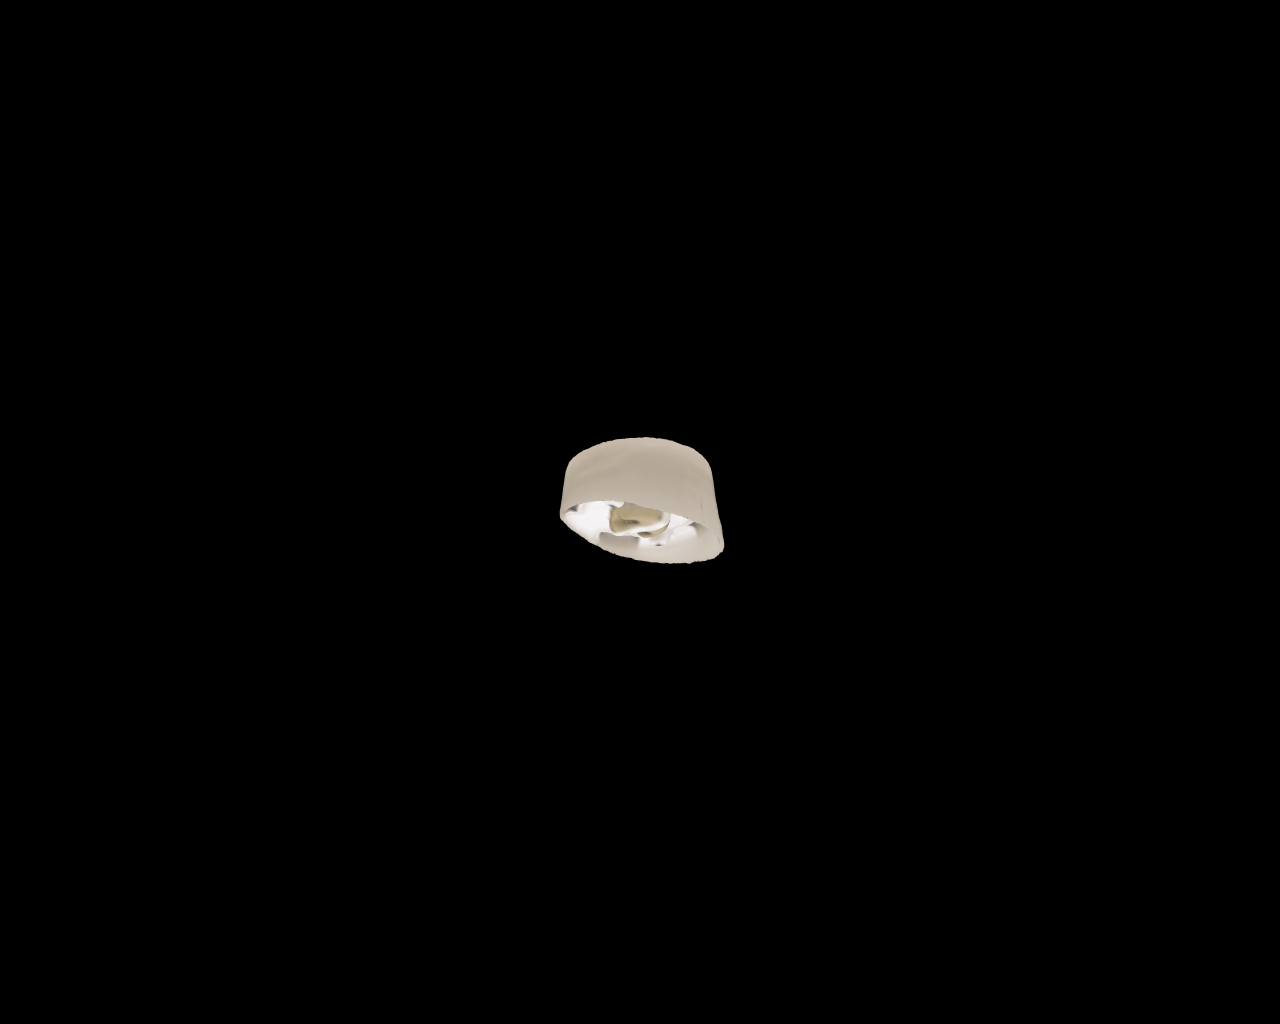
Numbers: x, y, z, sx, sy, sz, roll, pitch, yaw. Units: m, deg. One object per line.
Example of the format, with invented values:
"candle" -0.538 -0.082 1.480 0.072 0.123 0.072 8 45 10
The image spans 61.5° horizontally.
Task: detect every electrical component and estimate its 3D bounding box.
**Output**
"electrical component" 0.001 -0.003 0.650 0.099 0.064 0.099 0 -27 0
